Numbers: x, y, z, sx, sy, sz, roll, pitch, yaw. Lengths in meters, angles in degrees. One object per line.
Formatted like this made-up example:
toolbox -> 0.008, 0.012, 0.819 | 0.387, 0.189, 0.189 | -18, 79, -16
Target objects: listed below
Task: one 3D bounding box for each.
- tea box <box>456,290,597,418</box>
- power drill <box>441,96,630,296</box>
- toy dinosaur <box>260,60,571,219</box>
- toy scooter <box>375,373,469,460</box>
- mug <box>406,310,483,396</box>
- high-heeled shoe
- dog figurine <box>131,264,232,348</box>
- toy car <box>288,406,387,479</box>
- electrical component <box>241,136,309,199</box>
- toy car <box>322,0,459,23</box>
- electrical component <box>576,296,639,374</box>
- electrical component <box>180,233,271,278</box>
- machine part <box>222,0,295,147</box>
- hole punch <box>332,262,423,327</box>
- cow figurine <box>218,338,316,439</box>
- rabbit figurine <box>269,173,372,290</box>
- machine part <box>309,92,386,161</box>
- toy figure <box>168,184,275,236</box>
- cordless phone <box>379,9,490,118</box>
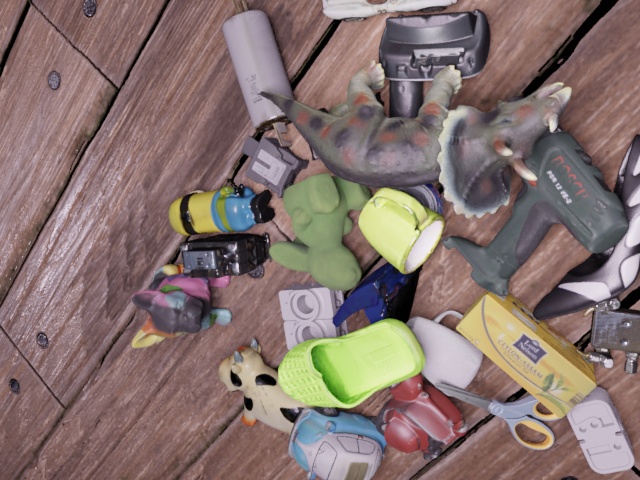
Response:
tea box -> 0.275, 0.141, 0.719 | 0.170, 0.098, 0.068 | 43, 112, 15
power drill -> 0.258, -0.045, 0.697 | 0.207, 0.086, 0.232 | -48, 53, 23
toy dinosaur -> 0.085, -0.122, 0.669 | 0.405, 0.192, 0.131 | 3, 137, 21
toy scooter -> 0.147, 0.257, 0.770 | 0.135, 0.075, 0.183 | 28, 139, 33
mug -> 0.171, 0.148, 0.767 | 0.107, 0.081, 0.109 | 34, 79, -2
high-heeled shoe -> 0.346, -0.011, 0.673 | 0.249, 0.086, 0.145 | -36, 81, 19
dog figurine -> -0.251, 0.106, 0.889 | 0.192, 0.219, 0.108 | 8, 98, 23
toy car -> 0.036, 0.329, 0.829 | 0.161, 0.103, 0.109 | 16, 105, -15
electrical component -> -0.084, -0.128, 0.870 | 0.119, 0.048, 0.074 | 38, 111, 13
toy car -> 0.097, -0.351, 0.747 | 0.202, 0.056, 0.073 | 3, 99, 25
electrical component -> 0.379, 0.120, 0.695 | 0.078, 0.045, 0.102 | 12, 103, 24
electrical component -> -0.159, 0.024, 0.879 | 0.115, 0.134, 0.058 | -4, 97, 23
machine part -> -0.092, -0.260, 0.835 | 0.079, 0.079, 0.243 | -17, 90, 26
hole punch -> 0.085, 0.082, 0.782 | 0.092, 0.142, 0.115 | 25, 119, 24
cow figurine -> -0.091, 0.252, 0.911 | 0.195, 0.085, 0.127 | 21, 112, 23
rabbit figurine -> -0.002, -0.002, 0.807 | 0.159, 0.121, 0.170 | -16, 86, 34
machine part -> 0.036, -0.175, 0.814 | 0.139, 0.039, 0.084 | -22, 80, 28
toy figure -> -0.169, -0.050, 0.897 | 0.180, 0.089, 0.082 | -1, 91, 27
cordless phone -> 0.154, -0.216, 0.741 | 0.147, 0.089, 0.184 | 6, 112, 22
